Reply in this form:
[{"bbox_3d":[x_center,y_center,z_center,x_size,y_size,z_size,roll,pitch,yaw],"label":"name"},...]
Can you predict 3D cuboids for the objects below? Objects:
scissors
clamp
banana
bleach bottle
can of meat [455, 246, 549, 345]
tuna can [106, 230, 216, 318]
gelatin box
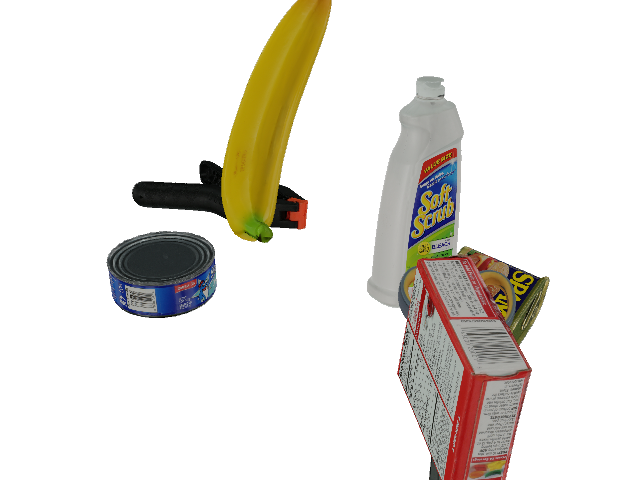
[{"bbox_3d":[0.077,0.081,0.747,0.096,0.016,0.201,22,45,16],"label":"scissors"},{"bbox_3d":[-0.094,-0.041,1.034,0.172,0.039,0.120,16,30,37],"label":"clamp"},{"bbox_3d":[-0.030,-0.075,0.696,0.037,0.197,0.070,29,-32,-34],"label":"banana"},{"bbox_3d":[0.108,-0.056,1.190,0.102,0.251,0.068,-11,24,-29],"label":"bleach bottle"},{"bbox_3d":[0.148,0.058,0.968,0.084,0.057,0.102,24,43,20],"label":"can of meat"},{"bbox_3d":[-0.126,0.027,0.854,0.086,0.034,0.086,-2,28,1],"label":"tuna can"},{"bbox_3d":[0.064,0.061,0.493,0.030,0.073,0.089,-2,34,-12],"label":"gelatin box"}]
